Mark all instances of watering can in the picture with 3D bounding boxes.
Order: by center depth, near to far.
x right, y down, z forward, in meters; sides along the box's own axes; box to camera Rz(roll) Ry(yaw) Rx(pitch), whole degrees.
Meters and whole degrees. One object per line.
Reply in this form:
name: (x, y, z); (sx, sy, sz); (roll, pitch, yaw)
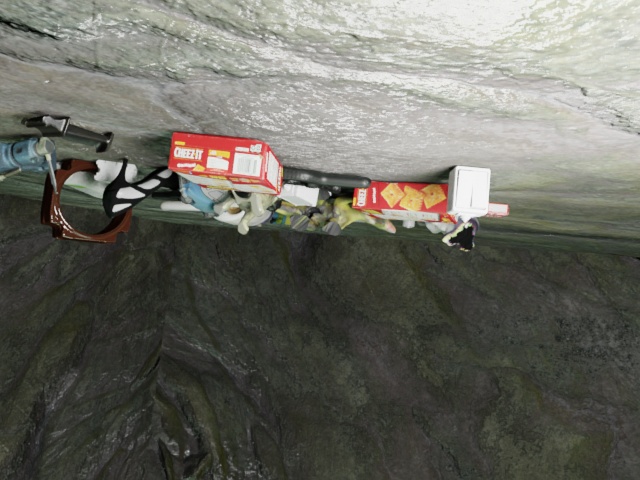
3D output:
watering can: (-0.286, -0.099, 1.558); (0.347, 0.104, 0.223); (1, 175, 25)

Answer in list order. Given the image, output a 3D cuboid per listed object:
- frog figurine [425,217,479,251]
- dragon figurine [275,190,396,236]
frog figurine: (0.374, -0.055, 1.485); (0.137, 0.120, 0.163); (-1, -145, -21)
dragon figurine: (0.004, -0.071, 1.414); (0.411, 0.122, 0.242); (10, 177, 11)
